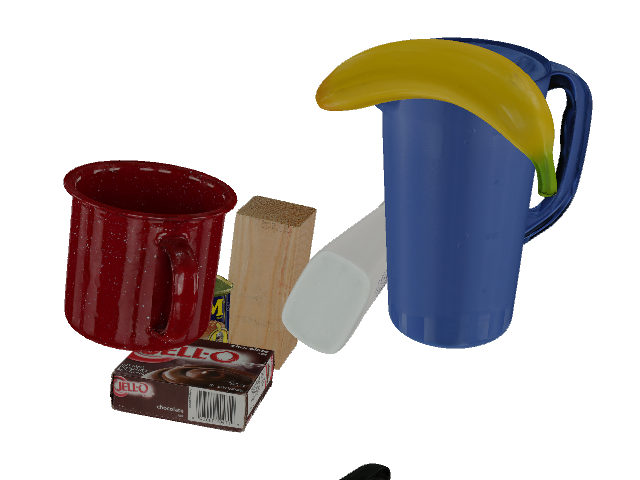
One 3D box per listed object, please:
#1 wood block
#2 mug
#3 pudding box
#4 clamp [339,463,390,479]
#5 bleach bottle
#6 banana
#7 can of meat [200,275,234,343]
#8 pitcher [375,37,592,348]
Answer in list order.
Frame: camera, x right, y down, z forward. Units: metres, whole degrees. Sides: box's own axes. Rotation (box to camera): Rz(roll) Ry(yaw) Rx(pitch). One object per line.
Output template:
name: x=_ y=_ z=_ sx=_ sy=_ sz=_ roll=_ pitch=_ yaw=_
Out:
wood block: x=-0.072 y=0.055 z=1.444 sx=0.090 sy=0.206 sz=0.090 roll=13 pitch=21 yaw=11
mug: x=-0.091 y=0.013 z=0.576 sx=0.093 sy=0.081 sz=0.117 roll=-2 pitch=23 yaw=-29
pudding box: x=-0.102 y=0.113 z=0.870 sx=0.113 sy=0.039 sz=0.090 roll=10 pitch=20 yaw=9
clamp: x=-0.040 y=0.198 z=0.644 sx=0.210 sy=0.036 sz=0.164 roll=-4 pitch=28 yaw=2
bleach bottle: x=0.050 y=0.017 z=1.059 sx=0.068 sy=0.103 sz=0.250 roll=33 pitch=27 yaw=9
banana: x=0.071 y=-0.090 z=0.656 sx=0.198 sy=0.069 sz=0.037 roll=28 pitch=7 yaw=42
can of meat: x=-0.144 y=0.087 z=1.117 sx=0.101 sy=0.084 sz=0.058 roll=-7 pitch=20 yaw=-33
pitcher: x=0.123 y=-0.038 z=0.881 sx=0.149 sy=0.243 sz=0.144 roll=17 pitch=32 yaw=31
